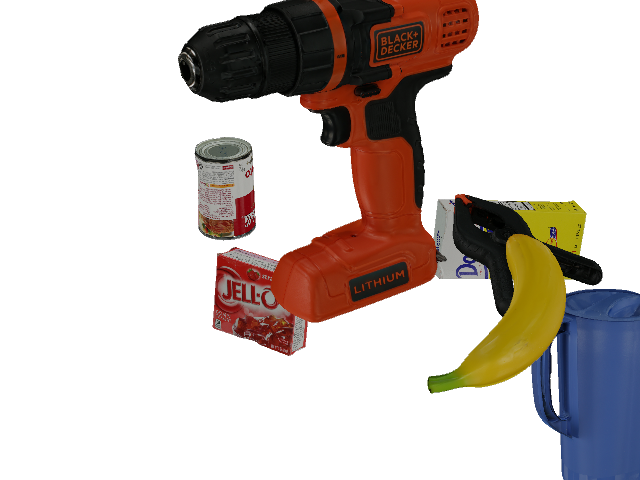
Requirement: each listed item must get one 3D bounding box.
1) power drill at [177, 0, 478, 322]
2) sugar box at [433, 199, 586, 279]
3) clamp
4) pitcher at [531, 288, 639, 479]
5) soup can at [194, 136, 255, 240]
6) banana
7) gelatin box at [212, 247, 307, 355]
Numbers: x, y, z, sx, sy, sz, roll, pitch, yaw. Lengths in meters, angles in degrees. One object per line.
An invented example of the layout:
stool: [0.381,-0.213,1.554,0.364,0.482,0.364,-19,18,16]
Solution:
power drill: [0.009,-0.049,0.609,0.184,0.188,0.057,-17,34,-28]
sugar box: [0.227,0.000,1.298,0.176,0.093,0.048,-1,23,-10]
clamp: [0.197,0.008,1.072,0.120,0.039,0.171,-9,43,-21]
pitcher: [0.343,0.188,1.305,0.149,0.243,0.144,4,14,22]
soup can: [-0.111,-0.061,1.238,0.068,0.102,0.068,0,29,0]
banana: [0.141,0.047,0.765,0.070,0.037,0.197,11,34,23]
gelatin box: [-0.053,0.053,0.949,0.089,0.073,0.030,17,22,29]
